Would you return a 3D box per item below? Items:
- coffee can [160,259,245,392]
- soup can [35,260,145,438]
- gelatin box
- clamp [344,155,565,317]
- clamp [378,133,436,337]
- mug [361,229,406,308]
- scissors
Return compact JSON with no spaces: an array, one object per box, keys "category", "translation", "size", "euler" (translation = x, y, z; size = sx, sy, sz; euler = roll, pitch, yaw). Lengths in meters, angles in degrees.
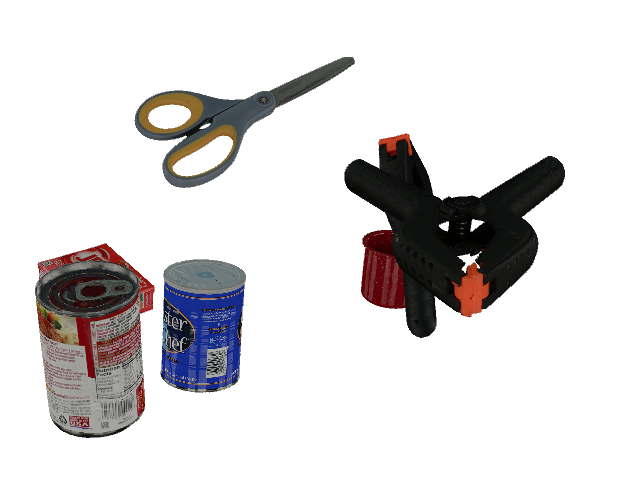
[{"category":"coffee can","translation":[-0.149,0.107,1.352],"size":[0.103,0.140,0.103],"euler":[4,19,-2]},{"category":"soup can","translation":[-0.154,0.074,0.726],"size":[0.068,0.102,0.068],"euler":[1,29,-1]},{"category":"gelatin box","translation":[-0.207,0.041,0.981],"size":[0.073,0.030,0.089],"euler":[-18,40,-36]},{"category":"clamp","translation":[0.087,-0.013,0.733],"size":[0.165,0.036,0.209],"euler":[1,26,10]},{"category":"clamp","translation":[0.082,-0.003,0.922],"size":[0.039,0.171,0.120],"euler":[-16,18,19]},{"category":"mug","translation":[0.109,0.044,1.448],"size":[0.117,0.081,0.093],"euler":[18,26,28]},{"category":"scissors","translation":[-0.067,-0.116,0.862],"size":[0.096,0.201,0.016],"euler":[35,-32,13]}]
